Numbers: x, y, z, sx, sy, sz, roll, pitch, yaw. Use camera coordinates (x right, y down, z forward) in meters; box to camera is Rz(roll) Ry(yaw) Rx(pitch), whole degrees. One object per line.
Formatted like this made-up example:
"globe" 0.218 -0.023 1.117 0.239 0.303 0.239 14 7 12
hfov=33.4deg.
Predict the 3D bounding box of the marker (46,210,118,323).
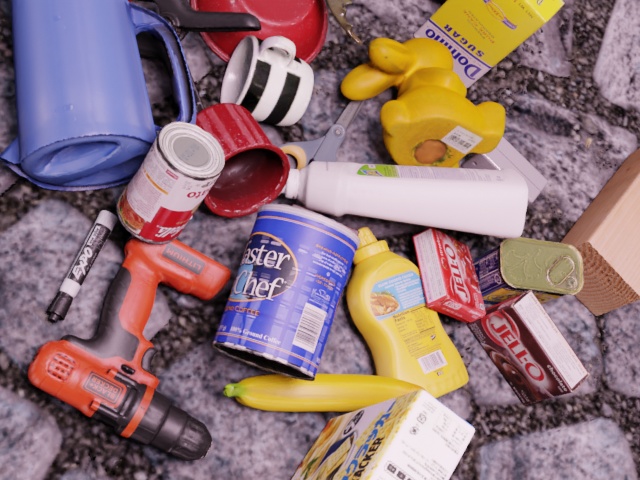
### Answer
"marker" -0.230 0.026 1.029 0.020 0.020 0.121 29 65 -11

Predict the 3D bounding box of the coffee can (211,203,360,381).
"coffee can" -0.032 0.050 1.002 0.102 0.103 0.140 22 76 -14

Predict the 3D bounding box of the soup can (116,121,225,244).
"soup can" -0.138 -0.053 0.986 0.068 0.102 0.068 20 45 -21

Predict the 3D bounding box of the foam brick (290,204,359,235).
"foam brick" -0.007 0.001 1.099 0.078 0.051 0.053 22 85 -13

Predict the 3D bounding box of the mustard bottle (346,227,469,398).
"mustard bottle" 0.079 0.077 1.111 0.096 0.058 0.191 -17 80 -34

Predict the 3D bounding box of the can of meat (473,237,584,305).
"can of meat" 0.221 0.039 1.166 0.102 0.084 0.057 8 71 -19

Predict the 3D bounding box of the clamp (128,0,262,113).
"clamp" -0.144 -0.220 1.096 0.171 0.039 0.120 45 95 11

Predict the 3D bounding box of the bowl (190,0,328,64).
"bowl" -0.058 -0.264 1.168 0.162 0.055 0.162 6 71 -19

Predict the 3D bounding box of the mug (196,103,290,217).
"mug" -0.099 -0.080 1.065 0.117 0.093 0.081 -17 50 -20

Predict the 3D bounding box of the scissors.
"scissors" -0.002 -0.117 1.165 0.096 0.016 0.201 21 67 -14

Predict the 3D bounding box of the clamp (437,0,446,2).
"clamp" 0.116 -0.345 1.272 0.164 0.036 0.210 -41 87 -25

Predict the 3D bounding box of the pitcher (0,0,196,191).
"pitcher" -0.225 -0.180 1.036 0.149 0.145 0.243 8 66 -47

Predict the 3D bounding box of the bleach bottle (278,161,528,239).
"bleach bottle" 0.082 -0.049 1.111 0.250 0.102 0.068 6 103 -2

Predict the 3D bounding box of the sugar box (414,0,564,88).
"sugar box" 0.183 -0.244 1.188 0.093 0.176 0.048 46 61 -3

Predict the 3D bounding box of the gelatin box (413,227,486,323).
"gelatin box" 0.138 0.038 1.135 0.073 0.030 0.089 25 45 -45

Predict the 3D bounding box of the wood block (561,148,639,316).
"wood block" 0.366 -0.021 1.239 0.091 0.090 0.205 45 63 -4

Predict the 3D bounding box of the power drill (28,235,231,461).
"power drill" -0.156 0.096 1.014 0.184 0.057 0.187 31 64 -13

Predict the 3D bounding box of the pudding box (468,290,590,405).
"pudding box" 0.221 0.116 1.138 0.039 0.090 0.113 -37 90 -28

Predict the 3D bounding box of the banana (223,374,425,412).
"banana" 0.002 0.152 1.046 0.197 0.070 0.037 1 94 -8
